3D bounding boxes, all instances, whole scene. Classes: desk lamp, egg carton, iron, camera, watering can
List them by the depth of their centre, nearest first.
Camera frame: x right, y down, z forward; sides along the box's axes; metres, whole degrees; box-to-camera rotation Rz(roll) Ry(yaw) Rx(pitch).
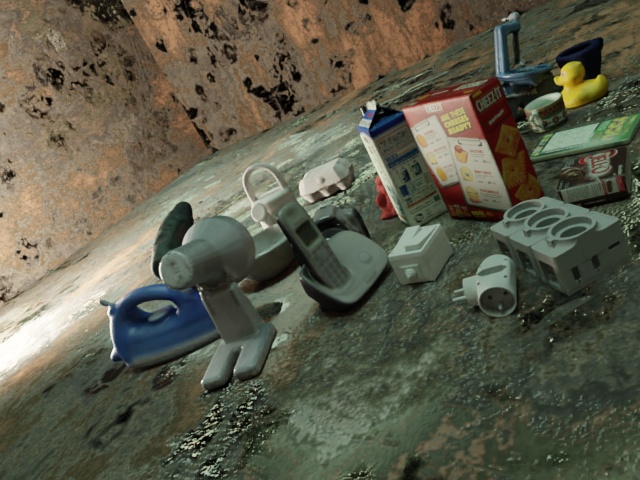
[{"bbox_3d":[-0.157,0.082,0.894,0.117,0.214,0.203,-23,19,17],"label":"desk lamp"},{"bbox_3d":[0.010,0.004,1.043,0.143,0.101,0.137,-24,19,14],"label":"camera"},{"bbox_3d":[-0.285,0.135,1.053,0.257,0.142,0.119,-21,20,22],"label":"iron"},{"bbox_3d":[-0.103,-0.082,1.286,0.101,0.194,0.172,-28,18,1],"label":"watering can"},{"bbox_3d":[0.018,-0.159,1.515,0.150,0.069,0.107,-21,20,22],"label":"egg carton"}]

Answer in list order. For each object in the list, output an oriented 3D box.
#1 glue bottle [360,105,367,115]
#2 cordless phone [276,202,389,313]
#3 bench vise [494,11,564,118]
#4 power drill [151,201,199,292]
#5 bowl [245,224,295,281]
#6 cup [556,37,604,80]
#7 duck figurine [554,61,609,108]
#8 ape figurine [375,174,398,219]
[{"bbox_3d":[0.142,-0.256,1.429,0.037,0.173,0.078,-38,21,-26],"label":"glue bottle"},{"bbox_3d":[0.016,0.006,0.892,0.093,0.185,0.148,-11,25,42],"label":"cordless phone"},{"bbox_3d":[0.416,-0.371,1.264,0.207,0.220,0.121,-32,19,-11],"label":"bench vise"},{"bbox_3d":[-0.256,0.045,1.145,0.075,0.209,0.229,-25,19,12],"label":"power drill"},{"bbox_3d":[-0.108,0.035,1.172,0.167,0.075,0.167,-25,19,9],"label":"bowl"},{"bbox_3d":[0.582,-0.380,1.249,0.118,0.095,0.091,-33,19,-15],"label":"cup"},{"bbox_3d":[0.539,-0.331,1.194,0.104,0.086,0.078,-6,29,49],"label":"duck figurine"},{"bbox_3d":[0.139,-0.093,1.129,0.076,0.092,0.077,-29,18,0],"label":"ape figurine"}]
